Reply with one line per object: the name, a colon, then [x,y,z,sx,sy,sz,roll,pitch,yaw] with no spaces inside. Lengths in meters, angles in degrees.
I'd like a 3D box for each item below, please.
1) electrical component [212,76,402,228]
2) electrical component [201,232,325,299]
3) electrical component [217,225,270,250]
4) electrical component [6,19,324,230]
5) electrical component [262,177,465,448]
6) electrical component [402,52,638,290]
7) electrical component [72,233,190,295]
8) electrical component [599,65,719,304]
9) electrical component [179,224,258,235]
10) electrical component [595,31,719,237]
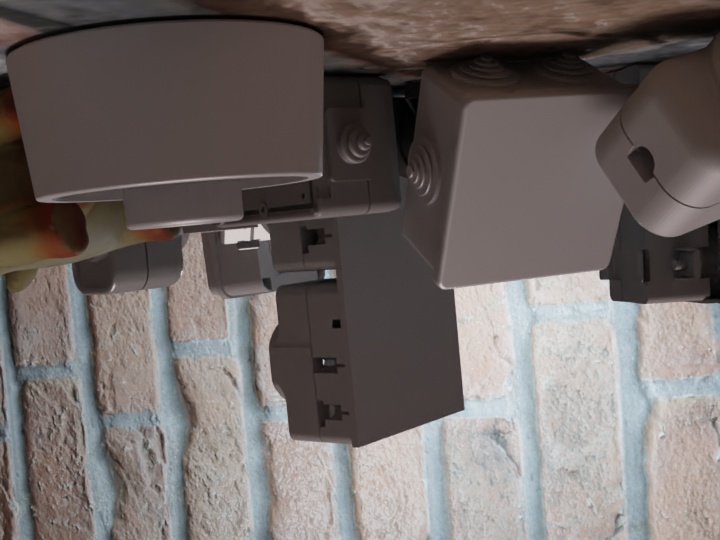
electrical component: [-0.021,-0.055,0.500,0.061,0.061,0.096,-8,-176,-42]
electrical component: [-0.077,-0.038,0.818,0.057,0.113,0.078,-7,-179,37]
electrical component: [-0.040,-0.057,0.739,0.121,0.063,0.078,-6,-137,-16]
electrical component: [-0.063,-0.046,0.373,0.108,0.060,0.108,-5,-178,0]
electrical component: [0.000,0.000,0.635,0.060,0.186,0.105,-3,-177,39]
electrical component: [0.069,-0.045,0.475,0.100,0.099,0.048,-6,-149,-21]
electrical component: [-0.147,-0.034,0.683,0.059,0.095,0.054,-8,-176,-42]
electrical component: [0.160,-0.044,0.553,0.063,0.121,0.079,-3,-178,-14]
electrical component: [-0.086,-0.052,0.584,0.042,0.063,0.081,-6,-178,-27]
electrical component: [0.150,-0.059,0.427,0.095,0.053,0.059,-20,159,-25]
